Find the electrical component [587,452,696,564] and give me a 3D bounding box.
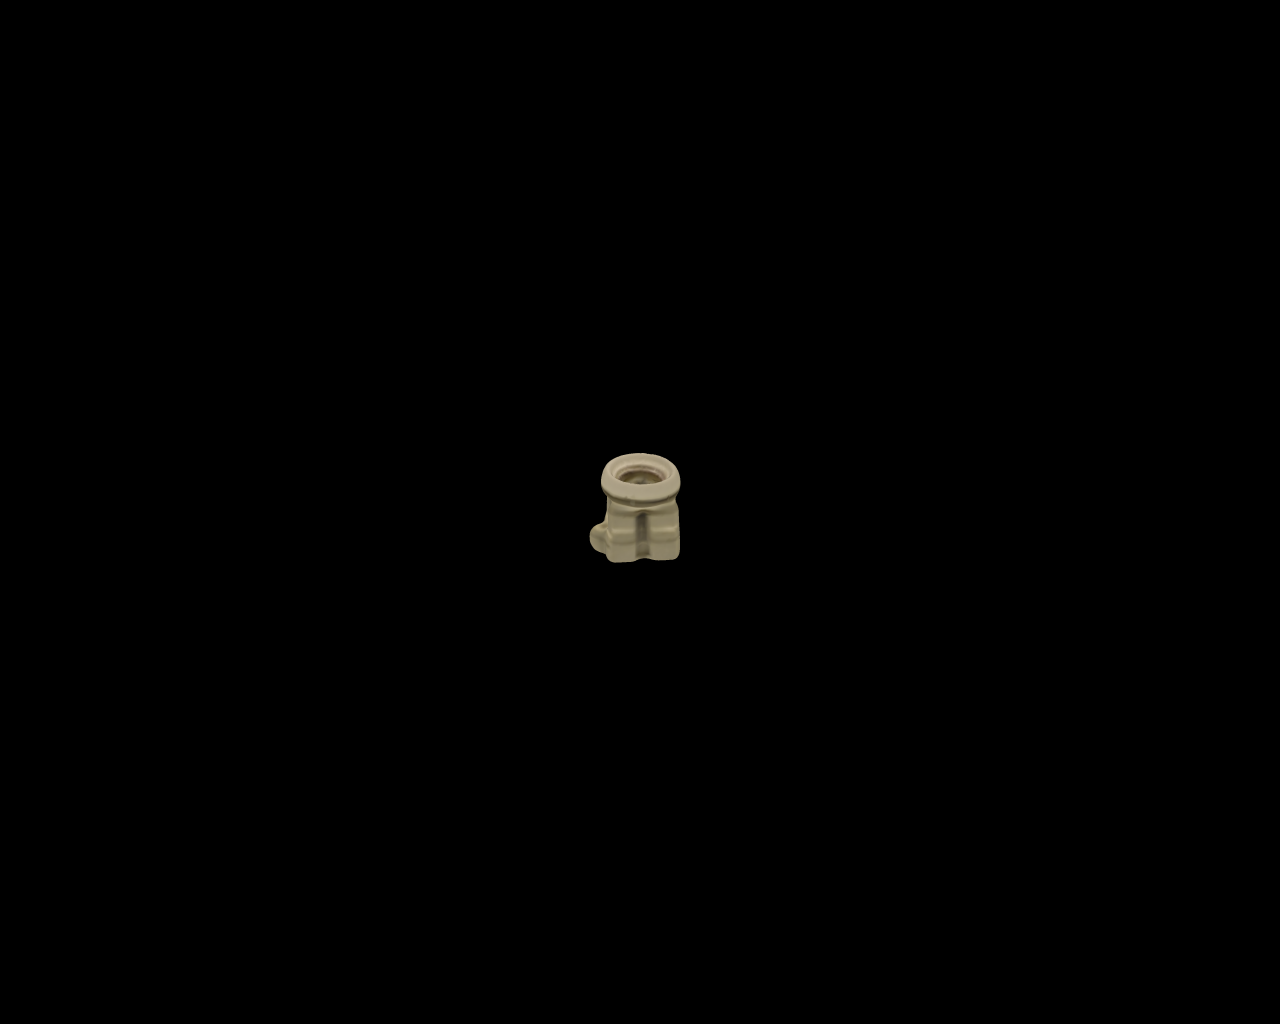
[{"bbox_3d":[0.001,-0.003,0.650,0.066,0.055,0.048,-3,32,-5],"label":"electrical component"}]
